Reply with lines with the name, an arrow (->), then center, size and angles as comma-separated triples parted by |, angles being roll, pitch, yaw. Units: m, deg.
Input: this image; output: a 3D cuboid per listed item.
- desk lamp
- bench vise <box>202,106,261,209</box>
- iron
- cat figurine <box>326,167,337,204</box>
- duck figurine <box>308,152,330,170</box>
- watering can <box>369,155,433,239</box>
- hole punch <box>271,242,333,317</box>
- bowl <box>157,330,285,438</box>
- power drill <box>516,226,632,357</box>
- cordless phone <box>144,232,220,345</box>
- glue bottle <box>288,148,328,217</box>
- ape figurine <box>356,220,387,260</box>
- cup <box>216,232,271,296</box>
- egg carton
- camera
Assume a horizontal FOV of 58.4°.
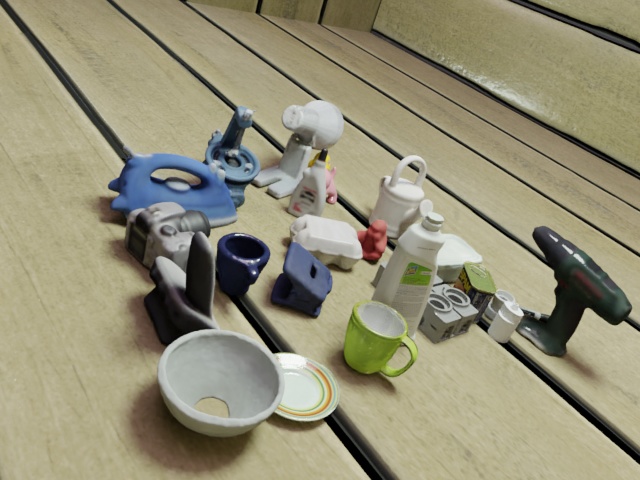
desk lamp -> -0.049, -0.229, 1.381 | 0.117, 0.213, 0.204 | 31, 31, 20
bench vise -> -0.204, -0.204, 1.240 | 0.122, 0.220, 0.206 | -12, 42, -42
iron -> -0.271, -0.106, 1.117 | 0.259, 0.141, 0.118 | 3, 33, -27
cat figurine -> 0.003, -0.139, 1.358 | 0.067, 0.118, 0.128 | 31, 32, 20
duck figurine -> -0.003, -0.186, 1.465 | 0.078, 0.086, 0.104 | 5, 32, -23
watering can -> 0.197, -0.104, 1.336 | 0.172, 0.194, 0.101 | 35, 33, 26
hole punch -> -0.025, 0.067, 1.025 | 0.101, 0.091, 0.108 | 18, 29, -3
bowl -> -0.134, 0.200, 0.756 | 0.167, 0.075, 0.167 | 15, 30, -8
power drill -> 0.474, 0.112, 1.125 | 0.076, 0.208, 0.228 | -13, 42, -43
cordless phone -> -0.195, 0.051, 0.856 | 0.094, 0.185, 0.147 | -7, 39, -38
glue bottle -> -0.014, -0.125, 1.268 | 0.078, 0.173, 0.037 | 21, 30, 4
ape figurine -> 0.114, -0.003, 1.223 | 0.076, 0.092, 0.077 | -5, 38, -36
cup -> -0.134, 0.056, 0.975 | 0.092, 0.095, 0.117 | 2, 34, -28
egg carton -> 0.011, 0.004, 1.173 | 0.150, 0.069, 0.107 | 10, 31, -16
camera -> -0.251, -0.011, 1.012 | 0.142, 0.101, 0.137 | 36, 33, 27
